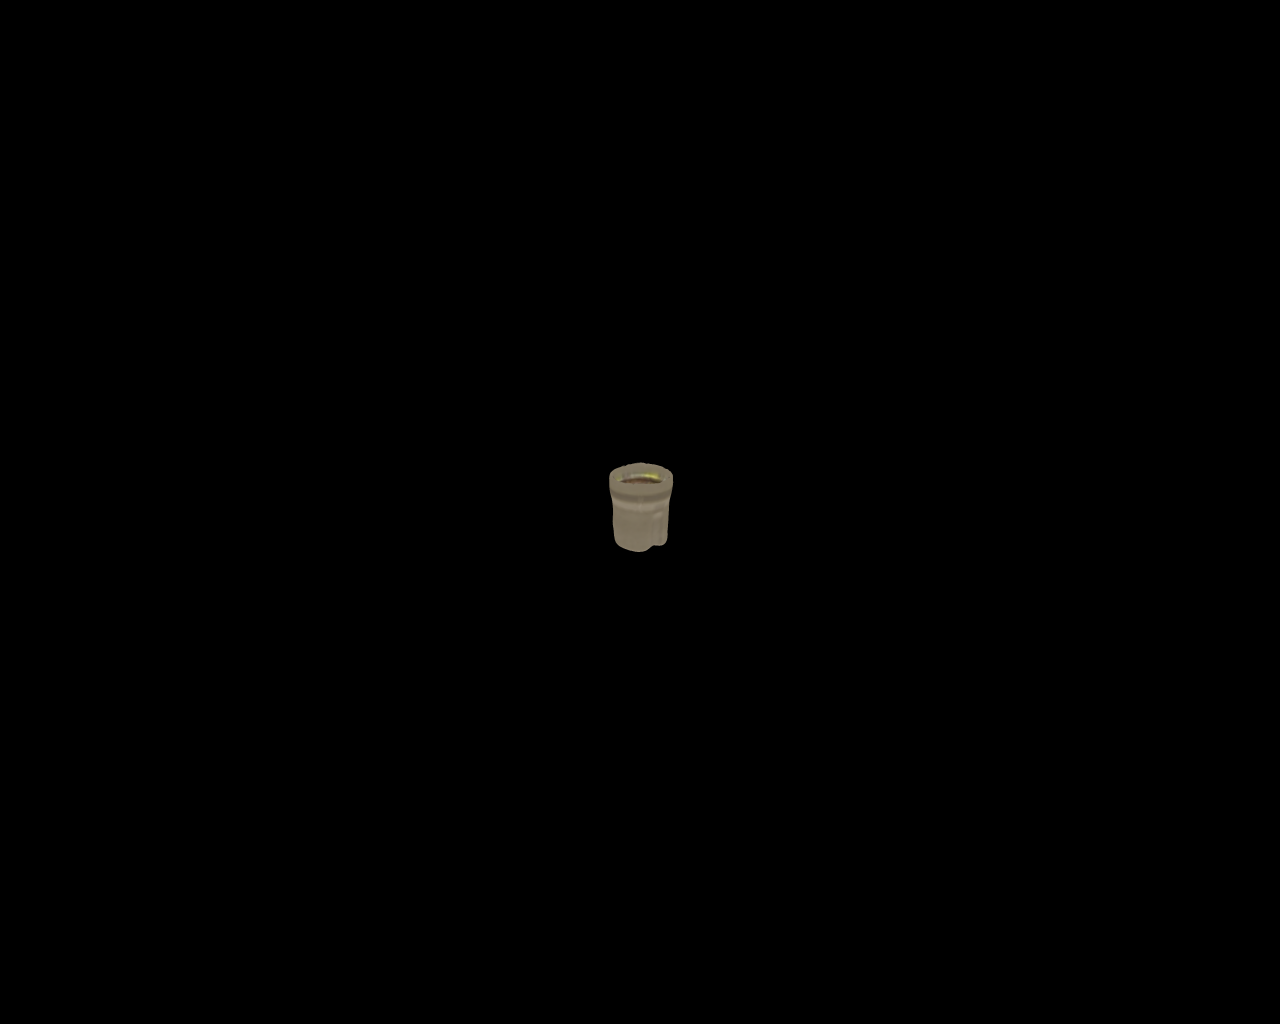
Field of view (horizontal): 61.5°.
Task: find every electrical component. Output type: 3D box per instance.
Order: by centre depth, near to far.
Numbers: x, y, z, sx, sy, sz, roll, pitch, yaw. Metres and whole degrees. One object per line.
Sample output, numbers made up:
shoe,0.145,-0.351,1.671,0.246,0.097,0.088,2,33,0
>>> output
electrical component,0.001,-0.003,0.650,0.040,0.046,0.040,0,21,0
